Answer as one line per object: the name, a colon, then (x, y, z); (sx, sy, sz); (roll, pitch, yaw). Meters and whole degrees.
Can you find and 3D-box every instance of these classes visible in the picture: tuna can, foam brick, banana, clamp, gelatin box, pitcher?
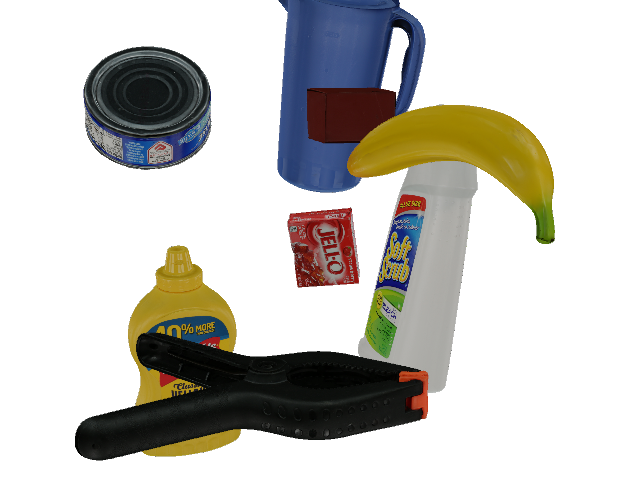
tuna can: (-0.116, -0.091, 0.721); (0.086, 0.086, 0.034); (0, -36, -7)
foam brick: (0.031, -0.125, 1.067); (0.078, 0.051, 0.053); (-3, 14, -20)
banana: (0.086, -0.057, 0.699); (0.037, 0.069, 0.198); (26, -1, -38)
clamp: (-0.039, 0.092, 0.680); (0.210, 0.036, 0.164); (-1, 16, -3)
gelatin box: (0.004, 0.009, 1.232); (0.073, 0.089, 0.030); (-4, 28, 7)
pitcher: (0.023, -0.183, 1.295); (0.144, 0.243, 0.149); (-5, 28, -25)

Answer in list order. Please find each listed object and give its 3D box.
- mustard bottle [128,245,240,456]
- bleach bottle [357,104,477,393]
mustard bottle: (-0.123, 0.097, 0.960); (0.096, 0.192, 0.058); (-6, 20, -15)
bleach bottle: (0.092, 0.004, 0.948); (0.068, 0.251, 0.103); (3, 18, -18)
